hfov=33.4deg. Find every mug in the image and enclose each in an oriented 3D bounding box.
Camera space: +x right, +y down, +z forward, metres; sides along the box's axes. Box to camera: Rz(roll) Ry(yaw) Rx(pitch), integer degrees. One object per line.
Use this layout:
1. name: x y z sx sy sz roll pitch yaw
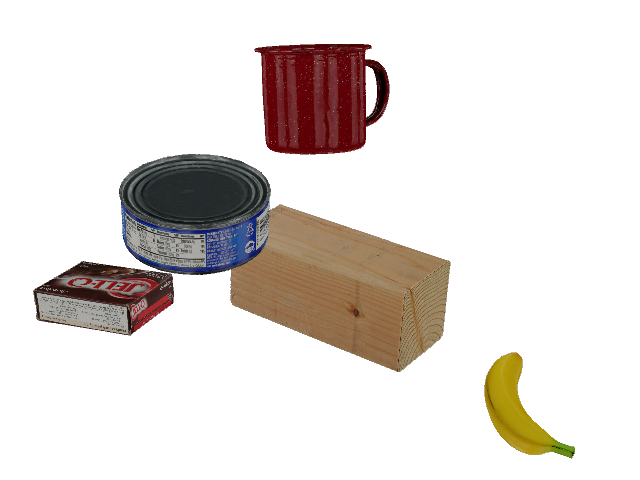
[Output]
1. mug: 0.005 -0.116 0.859 0.117 0.081 0.093 -10 15 -33

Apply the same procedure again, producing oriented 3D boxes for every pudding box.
1. pudding box: -0.219 0.057 1.086 0.114 0.039 0.090 5 19 21

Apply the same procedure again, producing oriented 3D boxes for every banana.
1. banana: 0.216 0.182 1.187 0.069 0.037 0.198 11 25 -14

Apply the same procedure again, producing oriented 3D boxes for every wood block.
1. wood block: 0.016 0.044 1.078 0.206 0.091 0.090 20 31 30

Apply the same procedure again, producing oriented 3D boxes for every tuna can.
1. tuna can: -0.071 -0.016 0.613 0.086 0.034 0.086 2 31 -1
